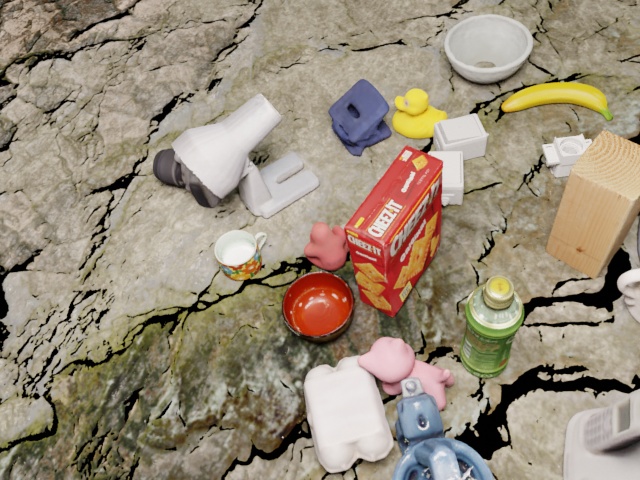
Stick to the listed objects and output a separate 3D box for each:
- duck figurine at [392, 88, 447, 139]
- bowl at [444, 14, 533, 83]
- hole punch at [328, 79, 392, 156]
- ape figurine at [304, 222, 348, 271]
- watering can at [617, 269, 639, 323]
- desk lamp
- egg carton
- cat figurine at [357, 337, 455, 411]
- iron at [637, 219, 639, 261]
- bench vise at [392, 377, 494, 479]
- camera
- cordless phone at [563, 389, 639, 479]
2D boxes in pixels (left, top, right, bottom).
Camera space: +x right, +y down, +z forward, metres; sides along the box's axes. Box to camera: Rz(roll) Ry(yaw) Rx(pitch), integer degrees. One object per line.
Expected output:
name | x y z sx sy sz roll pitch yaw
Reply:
duck figurine | 0.186 -0.243 1.071 0.104 0.086 0.077 11 60 17
bowl | 0.329 -0.364 1.131 0.167 0.075 0.167 -4 57 7
hole punch | 0.073 -0.233 1.081 0.101 0.091 0.108 -28 57 -8
ape figurine | 0.009 0.003 0.939 0.078 0.092 0.076 -18 56 -2
watering can | 0.497 0.040 0.769 0.173 0.194 0.100 -26 57 -7
desk lamp | -0.124 -0.137 0.979 0.203 0.214 0.117 -33 58 -11
egg carton | 0.035 0.239 0.795 0.107 0.069 0.150 -17 56 -1
cat figurine | 0.121 0.176 0.792 0.127 0.118 0.067 14 61 18
iron | 0.572 -0.079 0.865 0.118 0.142 0.259 33 68 27
bench vise | 0.124 0.261 0.675 0.121 0.220 0.207 -29 57 -9
camera | -0.237 -0.150 1.075 0.136 0.101 0.143 12 60 17
cordless phone | 0.346 0.255 0.662 0.094 0.185 0.147 6 59 14
